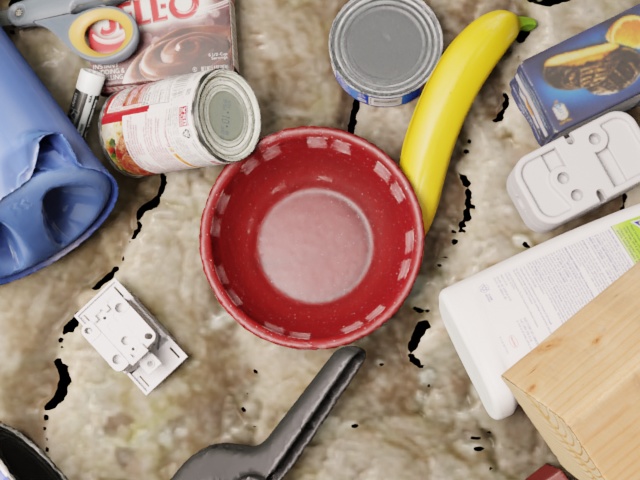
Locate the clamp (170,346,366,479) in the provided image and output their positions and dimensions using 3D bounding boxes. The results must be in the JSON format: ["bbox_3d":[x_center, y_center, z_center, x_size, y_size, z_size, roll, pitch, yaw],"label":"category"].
[{"bbox_3d":[-0.039,0.170,0.745,0.210,0.036,0.164,-15,66,21],"label":"clamp"}]

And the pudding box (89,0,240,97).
[{"bbox_3d":[-0.120,-0.161,0.820,0.113,0.039,0.090,-5,82,3],"label":"pudding box"}]

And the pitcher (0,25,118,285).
[{"bbox_3d":[-0.264,-0.088,0.762,0.149,0.145,0.243,-36,74,3],"label":"pitcher"}]

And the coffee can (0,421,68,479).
[{"bbox_3d":[-0.248,0.210,0.742,0.140,0.103,0.103,-43,82,-4],"label":"coffee can"}]

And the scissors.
[{"bbox_3d":[-0.215,-0.157,0.811,0.202,0.016,0.096,-21,77,15],"label":"scissors"}]

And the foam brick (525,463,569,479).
[{"bbox_3d":[0.168,0.203,0.749,0.051,0.053,0.078,-39,83,-3],"label":"foam brick"}]

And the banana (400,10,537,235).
[{"bbox_3d":[0.101,-0.095,0.787,0.069,0.037,0.198,33,85,-36],"label":"banana"}]

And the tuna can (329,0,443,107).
[{"bbox_3d":[0.050,-0.145,0.812,0.086,0.034,0.086,0,82,3],"label":"tuna can"}]

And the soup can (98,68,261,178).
[{"bbox_3d":[-0.101,-0.083,0.770,0.102,0.068,0.068,-5,80,39],"label":"soup can"}]

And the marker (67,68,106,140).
[{"bbox_3d":[-0.188,-0.069,0.802,0.020,0.020,0.121,22,104,5],"label":"marker"}]

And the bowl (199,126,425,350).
[{"bbox_3d":[-0.005,0.001,0.783,0.162,0.055,0.162,0,82,2],"label":"bowl"}]

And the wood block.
[{"bbox_3d":[0.235,0.067,0.687,0.206,0.090,0.090,-38,110,-6],"label":"wood block"}]

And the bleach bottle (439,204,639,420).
[{"bbox_3d":[0.217,0.032,0.762,0.251,0.068,0.102,-23,68,-3],"label":"bleach bottle"}]
